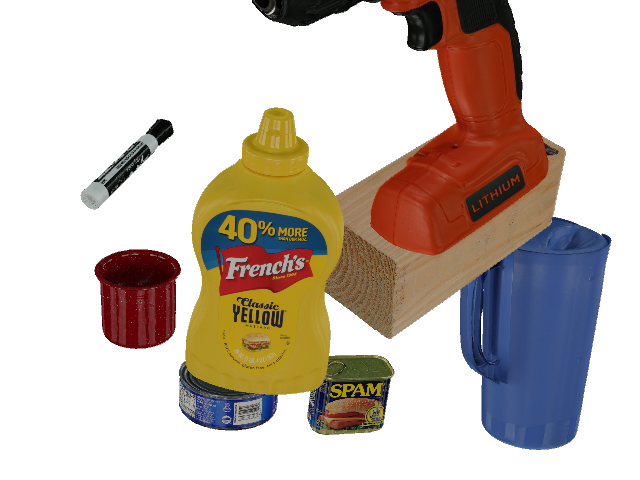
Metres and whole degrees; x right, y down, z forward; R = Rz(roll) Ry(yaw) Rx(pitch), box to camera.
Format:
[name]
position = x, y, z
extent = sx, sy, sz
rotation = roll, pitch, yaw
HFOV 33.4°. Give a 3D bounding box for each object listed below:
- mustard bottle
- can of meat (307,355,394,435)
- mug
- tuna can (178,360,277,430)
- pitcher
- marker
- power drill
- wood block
[mustard bottle]
position = -0.034, 0.007, 0.684
extent = 0.096, 0.192, 0.058
rotation = 8, 28, 2
[can of meat]
position = 0.036, 0.195, 1.349
extent = 0.102, 0.084, 0.057
rotation = 0, 23, -16
[mug]
position = -0.210, 0.062, 1.188
extent = 0.093, 0.081, 0.117
rotation = -21, 36, -40
[tuna can]
position = -0.078, 0.127, 0.909
extent = 0.086, 0.034, 0.086
rotation = 4, 20, -2
[pitcher]
position = 0.229, 0.102, 1.167
extent = 0.149, 0.243, 0.145
rotation = 5, 18, 12
[marker]
position = -0.166, -0.069, 0.931
extent = 0.020, 0.020, 0.121
rotation = 0, 37, 35
[power drill]
position = 0.052, -0.089, 0.520
extent = 0.184, 0.187, 0.057
rotation = -32, 41, -28
[wood block]
position = 0.101, -0.019, 0.898
extent = 0.205, 0.090, 0.091
rotation = -32, 51, -31
